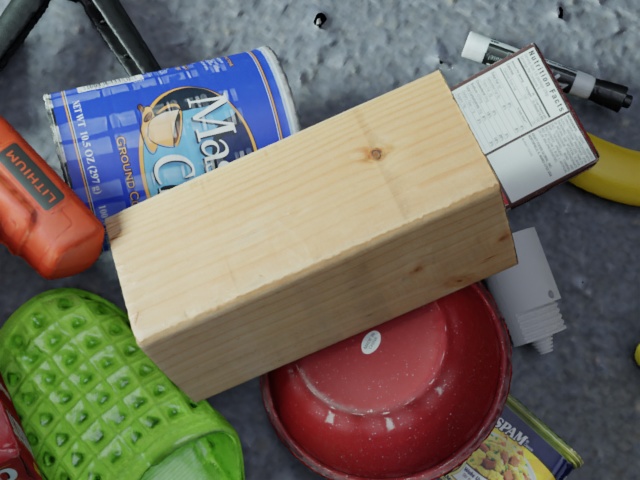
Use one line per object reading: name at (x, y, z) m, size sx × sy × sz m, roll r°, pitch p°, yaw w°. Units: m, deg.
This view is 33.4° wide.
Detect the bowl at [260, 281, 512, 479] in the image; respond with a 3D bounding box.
bowl at (0.034, 0.068, 0.650) m, size 0.162 × 0.055 × 0.162 m, roll -5°, pitch 67°, yaw 12°

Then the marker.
marker at (0.158, -0.116, 0.742) m, size 0.121 × 0.020 × 0.020 m, roll 21°, pitch 77°, yaw 5°

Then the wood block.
wood block at (-0.004, 0.001, 0.606) m, size 0.206 × 0.090 × 0.091 m, roll -23°, pitch 56°, yaw 3°

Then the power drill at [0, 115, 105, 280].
power drill at (-0.202, 0.025, 0.543) m, size 0.184 × 0.057 × 0.187 m, roll 48°, pitch 47°, yaw 4°

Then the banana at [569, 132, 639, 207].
banana at (0.226, -0.056, 0.744) m, size 0.197 × 0.037 × 0.069 m, roll 16°, pitch 78°, yaw -6°

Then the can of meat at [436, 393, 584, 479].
can of meat at (0.100, 0.141, 0.679) m, size 0.102 × 0.057 × 0.084 m, roll 41°, pitch 78°, yaw -1°

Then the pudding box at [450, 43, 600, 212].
pudding box at (0.114, -0.064, 0.709) m, size 0.113 × 0.039 × 0.090 m, roll -28°, pitch 84°, yaw 7°

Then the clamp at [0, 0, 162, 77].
clamp at (-0.173, -0.167, 0.694) m, size 0.120 × 0.039 × 0.171 m, roll -7°, pitch 75°, yaw -28°

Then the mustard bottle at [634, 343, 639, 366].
mustard bottle at (0.308, 0.039, 0.710) m, size 0.191 × 0.096 × 0.058 m, roll -31°, pitch 86°, yaw -13°

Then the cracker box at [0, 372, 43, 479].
cracker box at (-0.272, 0.068, 0.594) m, size 0.164 × 0.072 × 0.214 m, roll -23°, pitch 66°, yaw -13°

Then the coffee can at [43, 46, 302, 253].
coffee can at (-0.088, -0.055, 0.659) m, size 0.140 × 0.103 × 0.103 m, roll -14°, pitch 83°, yaw -11°
